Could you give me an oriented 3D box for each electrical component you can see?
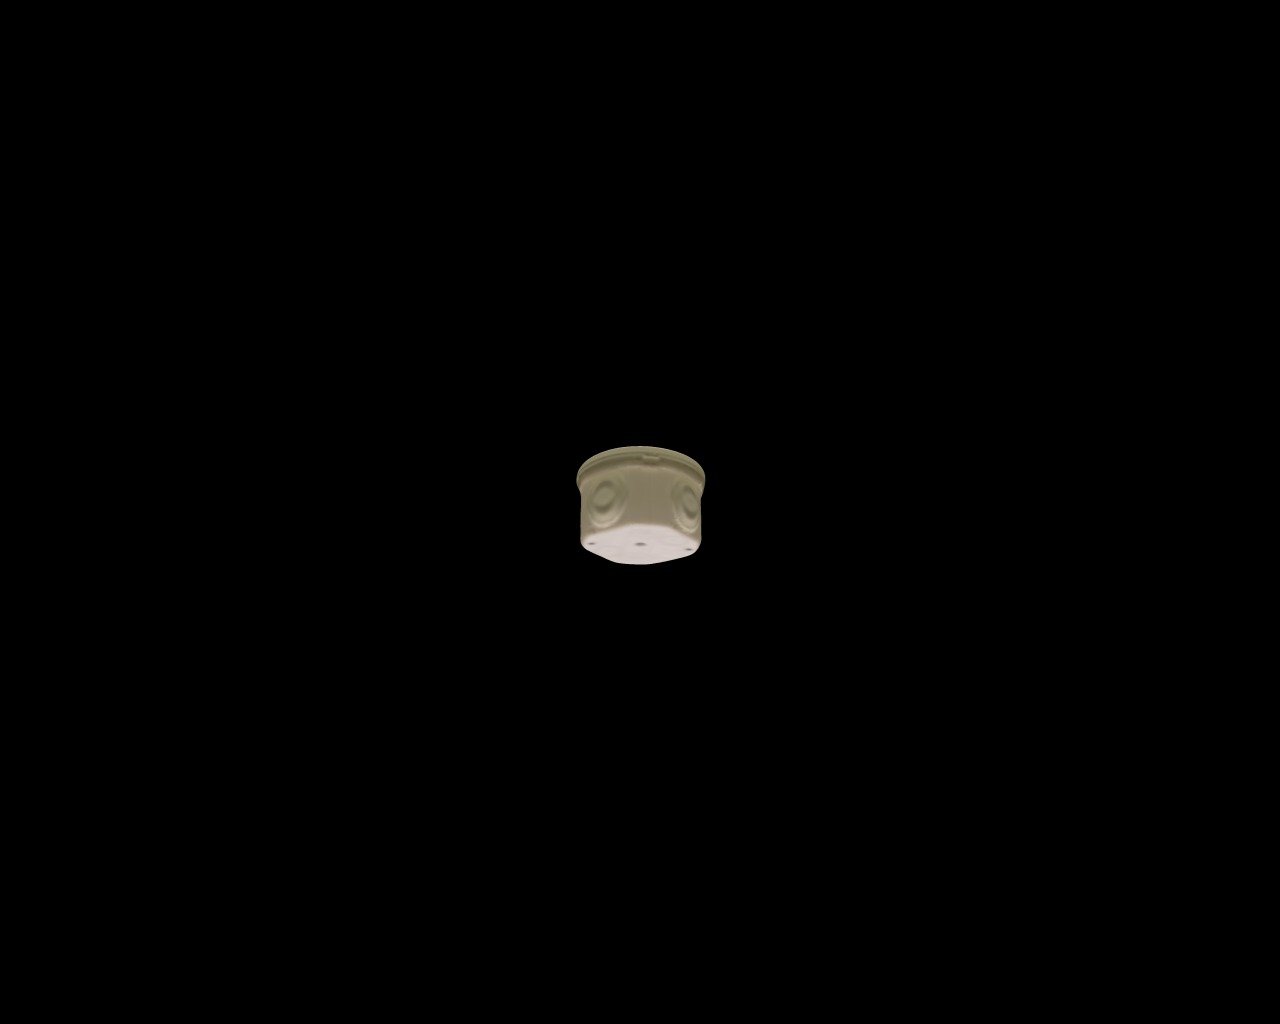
[{"bbox_3d":[0.001,-0.003,0.650,0.080,0.051,0.080,0,-22,0],"label":"electrical component"}]
